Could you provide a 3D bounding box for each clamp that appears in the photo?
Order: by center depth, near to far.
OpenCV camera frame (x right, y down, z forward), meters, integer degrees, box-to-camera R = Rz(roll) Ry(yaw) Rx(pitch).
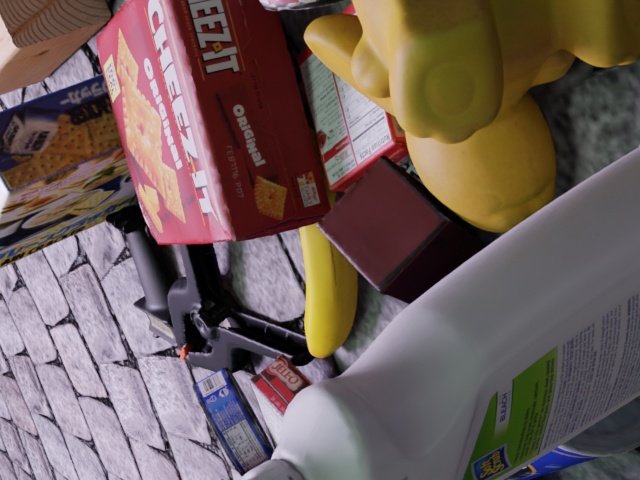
[{"bbox_3d":[-0.079,0.068,0.888,0.164,0.036,0.210,49,150,13],"label":"clamp"}]

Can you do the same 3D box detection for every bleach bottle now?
[{"bbox_3d":[0.074,0.041,0.410,0.068,0.250,0.102,34,138,42],"label":"bleach bottle"}]

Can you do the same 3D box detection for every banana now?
[{"bbox_3d":[0.001,0.004,0.720,0.070,0.037,0.198,-135,32,-61],"label":"banana"}]

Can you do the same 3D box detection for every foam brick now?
[{"bbox_3d":[0.045,-0.002,0.564,0.051,0.053,0.078,46,-172,24],"label":"foam brick"}]

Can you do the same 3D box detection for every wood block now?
[{"bbox_3d":[-0.271,-0.194,0.943,0.206,0.090,0.090,-13,102,59],"label":"wood block"}]

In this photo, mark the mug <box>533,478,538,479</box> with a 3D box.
[{"bbox_3d":[0.084,0.154,0.657,0.081,0.093,0.117,46,177,20],"label":"mug"}]

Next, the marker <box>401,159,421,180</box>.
[{"bbox_3d":[0.060,-0.042,0.604,0.121,0.020,0.020,27,134,47],"label":"marker"}]

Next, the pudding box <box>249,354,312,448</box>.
[{"bbox_3d":[-0.005,0.151,0.808,0.090,0.039,0.113,43,158,34],"label":"pudding box"}]

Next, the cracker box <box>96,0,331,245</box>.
[{"bbox_3d":[-0.079,-0.081,0.697,0.214,0.072,0.164,-2,104,70],"label":"cracker box"}]

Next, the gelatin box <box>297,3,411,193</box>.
[{"bbox_3d":[0.024,-0.080,0.596,0.073,0.030,0.089,-34,66,56],"label":"gelatin box"}]

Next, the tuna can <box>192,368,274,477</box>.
[{"bbox_3d":[-0.071,0.148,0.876,0.086,0.033,0.086,60,174,10],"label":"tuna can"}]

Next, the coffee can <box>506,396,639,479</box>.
[{"bbox_3d":[0.096,0.072,0.548,0.103,0.102,0.140,60,150,9],"label":"coffee can"}]

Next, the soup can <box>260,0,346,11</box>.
[{"bbox_3d":[-0.010,-0.179,0.562,0.069,0.068,0.102,19,128,51],"label":"soup can"}]
